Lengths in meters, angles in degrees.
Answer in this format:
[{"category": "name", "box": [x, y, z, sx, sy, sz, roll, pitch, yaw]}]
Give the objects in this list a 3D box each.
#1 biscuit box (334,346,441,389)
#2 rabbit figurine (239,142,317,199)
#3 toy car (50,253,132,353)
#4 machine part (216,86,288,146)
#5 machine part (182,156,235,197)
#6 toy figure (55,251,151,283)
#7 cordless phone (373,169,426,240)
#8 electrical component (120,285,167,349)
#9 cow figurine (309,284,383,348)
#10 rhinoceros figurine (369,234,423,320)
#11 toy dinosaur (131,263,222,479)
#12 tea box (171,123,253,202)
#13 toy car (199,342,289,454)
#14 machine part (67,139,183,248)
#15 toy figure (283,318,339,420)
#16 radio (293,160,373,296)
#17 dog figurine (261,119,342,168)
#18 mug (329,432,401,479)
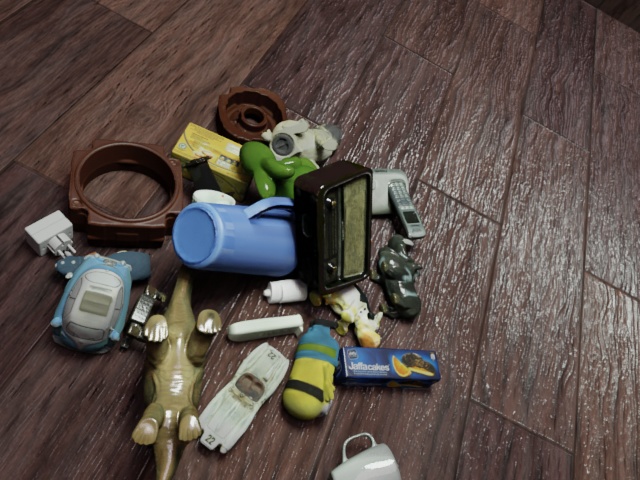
[{"category": "biscuit box", "box": [0.126, 0.243, 1.022, 0.203, 0.059, 0.063, 6, 57, -19]}, {"category": "rabbit figurine", "box": [-0.092, -0.124, 1.075, 0.170, 0.121, 0.159, 34, 16, -17]}, {"category": "toy car", "box": [-0.357, 0.105, 0.857, 0.109, 0.103, 0.161, 21, 81, -22]}, {"category": "machine part", "box": [-0.157, -0.277, 1.245, 0.179, 0.056, 0.179, 10, 57, -16]}, {"category": "machine part", "box": [-0.220, -0.102, 1.078, 0.084, 0.039, 0.138, -42, 122, -32]}, {"category": "toy figure", "box": [-0.376, 0.051, 0.937, 0.154, 0.057, 0.064, -2, 23, -19]}, {"category": "cordless phone", "box": [0.150, -0.070, 1.207, 0.146, 0.088, 0.184, -5, 55, -25]}, {"category": "electrical component", "box": [-0.297, 0.129, 0.908, 0.045, 0.078, 0.102, 25, 47, -16]}, {"category": "cow figurine", "box": [0.068, 0.138, 1.065, 0.167, 0.068, 0.098, 47, 47, 10]}, {"category": "rhinoceros figurine", "box": [0.170, 0.075, 1.142, 0.112, 0.073, 0.190, 4, 58, -19]}, {"category": "toy dinosaur", "box": [-0.223, 0.181, 0.828, 0.105, 0.198, 0.471, 13, 55, -14]}, {"category": "tea box", "box": [-0.220, -0.164, 1.136, 0.170, 0.068, 0.098, 24, 52, -5]}, {"category": "toy car", "box": [-0.129, 0.262, 0.905, 0.073, 0.056, 0.202, 38, 52, 4]}, {"category": "machine part", "box": [-0.365, -0.090, 1.018, 0.201, 0.087, 0.201, 2, 57, -21]}, {"category": "toy figure", "box": [-0.014, 0.229, 0.961, 0.089, 0.082, 0.180, 5, 63, 5]}, {"category": "radio", "box": [0.025, -0.020, 0.984, 0.131, 0.229, 0.073, -21, 31, -34]}, {"category": "dog figurine", "box": [-0.038, -0.229, 1.225, 0.172, 0.121, 0.191, 31, 23, -11]}, {"category": "mug", "box": [0.068, 0.383, 0.894, 0.107, 0.080, 0.109, -13, 70, -18]}]
